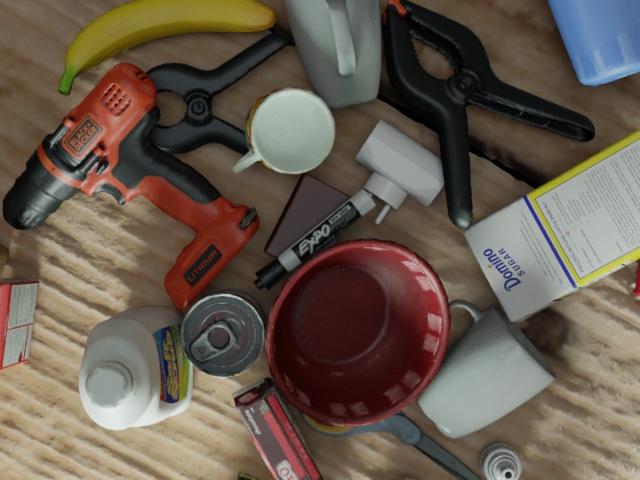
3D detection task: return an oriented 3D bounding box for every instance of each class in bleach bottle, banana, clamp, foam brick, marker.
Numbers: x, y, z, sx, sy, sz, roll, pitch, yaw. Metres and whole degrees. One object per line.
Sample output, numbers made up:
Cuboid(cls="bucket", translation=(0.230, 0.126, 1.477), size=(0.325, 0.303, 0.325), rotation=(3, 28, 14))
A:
Cuboid(cls="bleach bottle", translation=(-0.144, 0.106, 0.828), size=(0.068, 0.251, 0.102), rotation=(-2, 90, -1))
Cuboid(cls="banana", translation=(-0.140, -0.183, 0.932), size=(0.197, 0.037, 0.069), rotation=(-21, 75, -5))
Cuboid(cls="clamp", translation=(-0.099, -0.126, 0.935), size=(0.171, 0.039, 0.120), rotation=(5, 90, -5))
Cuboid(cls="clamp", translation=(0.117, -0.119, 0.923), size=(0.210, 0.036, 0.164), rotation=(46, 67, 6))
Cuboid(cls="foam brick", translation=(-0.009, -0.013, 0.931), size=(0.053, 0.051, 0.078), rotation=(27, 89, -5))
Cuboid(cls="marker", translation=(-0.006, 0.001, 0.895), size=(0.121, 0.020, 0.020), rotation=(-38, 91, -2))

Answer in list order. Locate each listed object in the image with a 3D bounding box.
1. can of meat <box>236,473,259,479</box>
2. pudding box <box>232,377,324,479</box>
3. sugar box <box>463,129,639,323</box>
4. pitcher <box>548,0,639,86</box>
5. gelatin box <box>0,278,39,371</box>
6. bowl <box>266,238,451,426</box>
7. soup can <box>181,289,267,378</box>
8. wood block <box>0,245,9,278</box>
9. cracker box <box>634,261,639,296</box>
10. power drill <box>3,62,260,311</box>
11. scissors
Cuboid(cls="can of meat", translation=(-0.048, 0.266, 0.928), size=(0.102, 0.057, 0.084), rotation=(29, 91, -1))
Cuboid(cls="pudding box", translation=(-0.037, 0.165, 0.900), size=(0.039, 0.113, 0.090), rotation=(-28, 91, -4))
Cuboid(cls="sugar box", translation=(0.221, -0.010, 0.906), size=(0.176, 0.048, 0.093), rotation=(-31, 76, 22))
Cuboid(cls="pitcher", translation=(0.247, -0.263, 0.903), size=(0.149, 0.144, 0.243), rotation=(-16, 95, 37))
Cuboid(cls="gelatin box", translation=(-0.269, 0.070, 0.907), size=(0.030, 0.089, 0.073), rotation=(7, 90, 1))
Cuboid(cls="bowl", translation=(0.026, 0.071, 0.895), size=(0.162, 0.055, 0.162), rotation=(-5, 105, -17))
Cuboid(cls="soup can", translation=(-0.079, 0.076, 0.904), size=(0.068, 0.102, 0.068), rotation=(0, 90, -1))
Cuboid(cls="wood block", translation=(-0.327, 0.033, 0.847), size=(0.091, 0.206, 0.090), rotation=(20, 89, -2))
Cuboid(cls="cracker box", translation=(0.378, -0.042, 0.930), size=(0.164, 0.072, 0.214), rotation=(10, 89, -1))
Cuboid(cls="power drill", translation=(-0.160, -0.029, 0.913), size=(0.187, 0.057, 0.185), rotation=(43, 111, -7))
Cuboid(cls="scissors", translation=(0.060, 0.179, 0.951), size=(0.096, 0.016, 0.202), rotation=(-37, 91, 0))
